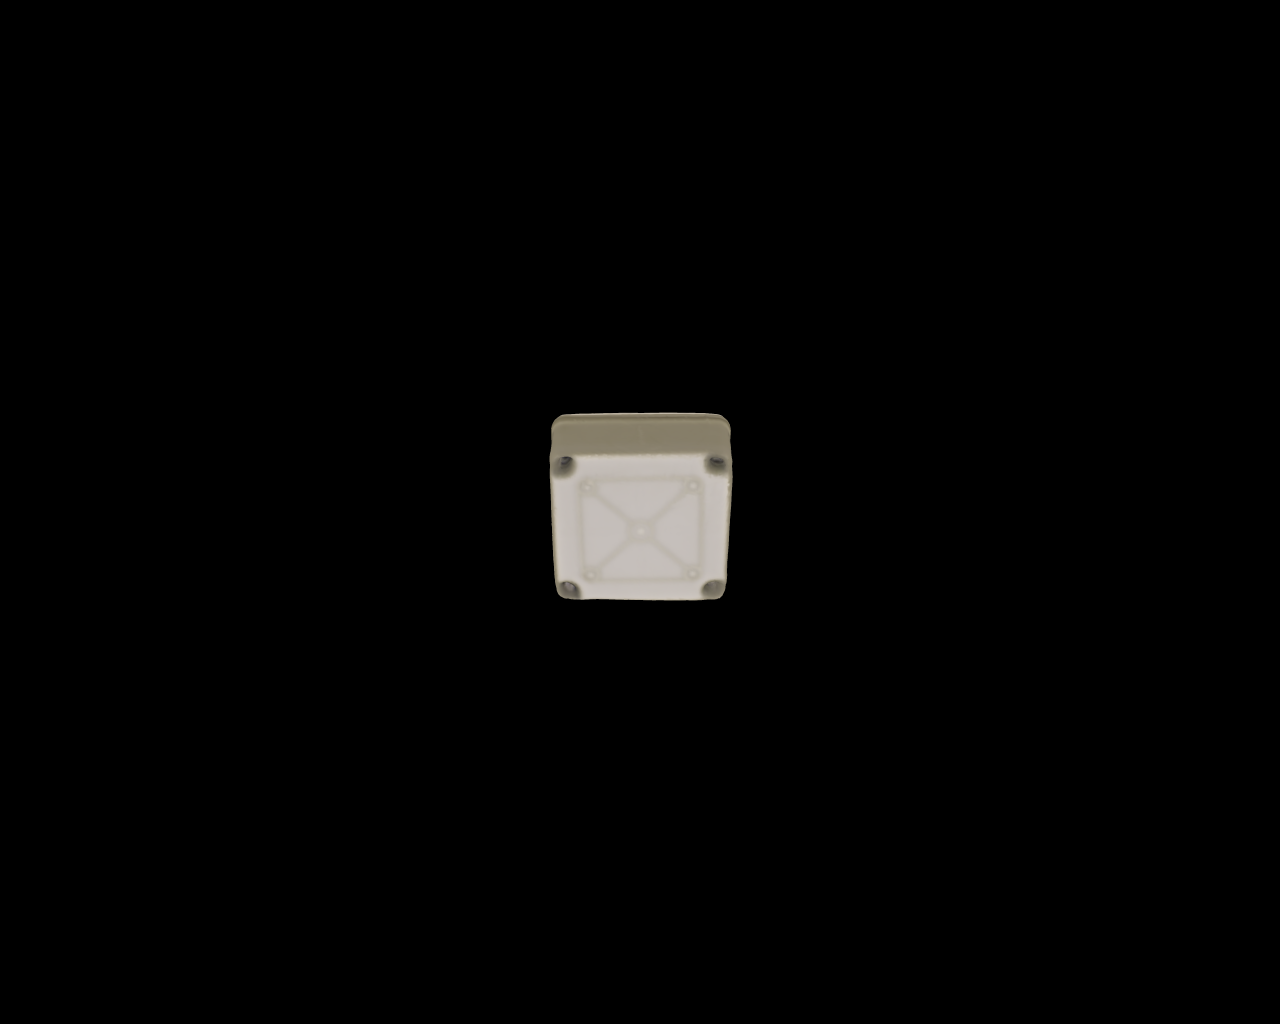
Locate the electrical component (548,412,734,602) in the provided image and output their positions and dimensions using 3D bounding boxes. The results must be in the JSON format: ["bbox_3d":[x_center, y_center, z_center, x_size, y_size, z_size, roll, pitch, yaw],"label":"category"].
[{"bbox_3d":[0.001,-0.003,0.650,0.109,0.108,0.056,0,32,0],"label":"electrical component"}]
